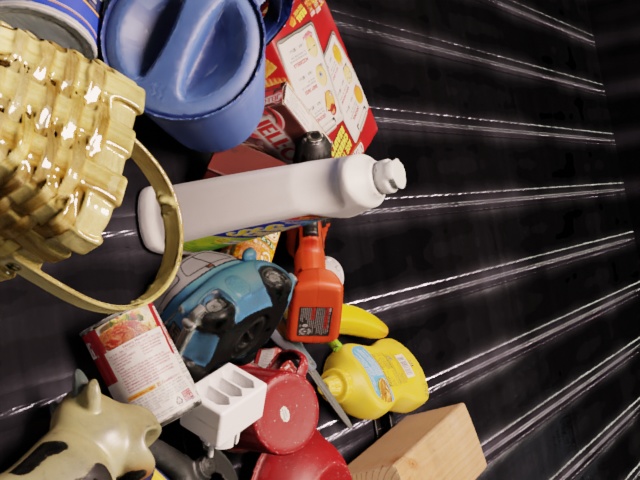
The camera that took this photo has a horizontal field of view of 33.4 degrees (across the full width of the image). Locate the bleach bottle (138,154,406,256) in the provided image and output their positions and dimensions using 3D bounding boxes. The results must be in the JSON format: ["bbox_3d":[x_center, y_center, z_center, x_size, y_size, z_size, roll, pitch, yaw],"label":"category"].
[{"bbox_3d":[-0.042,-0.038,0.999,0.102,0.251,0.068,9,72,-60],"label":"bleach bottle"}]

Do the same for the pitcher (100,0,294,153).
[{"bbox_3d":[-0.101,-0.157,0.968,0.243,0.149,0.145,87,8,-85],"label":"pitcher"}]

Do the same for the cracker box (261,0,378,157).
[{"bbox_3d":[-0.019,-0.181,1.283,0.213,0.072,0.164,66,32,-25],"label":"cracker box"}]

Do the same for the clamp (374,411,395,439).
[{"bbox_3d":[0.089,0.325,1.334,0.210,0.036,0.164,65,33,-17],"label":"clamp"}]

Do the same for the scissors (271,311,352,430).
[{"bbox_3d":[-0.020,0.120,1.189,0.201,0.016,0.096,53,16,-33],"label":"scissors"}]

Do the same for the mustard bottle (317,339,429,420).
[{"bbox_3d":[0.056,0.170,1.293,0.191,0.058,0.096,3,53,-57],"label":"mustard bottle"}]

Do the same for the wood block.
[{"bbox_3d":[0.111,0.277,1.269,0.205,0.091,0.090,-24,94,-58],"label":"wood block"}]

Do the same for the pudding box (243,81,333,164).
[{"bbox_3d":[-0.050,-0.119,1.184,0.113,0.090,0.039,47,41,-45],"label":"pudding box"}]

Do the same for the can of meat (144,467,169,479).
[{"bbox_3d":[-0.158,0.238,0.896,0.084,0.058,0.102,55,37,-40],"label":"can of meat"}]

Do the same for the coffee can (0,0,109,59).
[{"bbox_3d":[-0.224,-0.214,0.888,0.102,0.103,0.140,42,45,-48],"label":"coffee can"}]

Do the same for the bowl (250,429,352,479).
[{"bbox_3d":[-0.010,0.274,1.119,0.161,0.055,0.162,-8,100,-57],"label":"bowl"}]

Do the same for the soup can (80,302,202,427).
[{"bbox_3d":[-0.152,0.110,0.914,0.102,0.069,0.068,63,29,2],"label":"soup can"}]

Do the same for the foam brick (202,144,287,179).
[{"bbox_3d":[-0.082,-0.062,1.106,0.078,0.051,0.053,23,49,-7],"label":"foam brick"}]

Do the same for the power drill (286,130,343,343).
[{"bbox_3d":[-0.008,0.001,1.146,0.184,0.057,0.187,93,-4,-47],"label":"power drill"}]

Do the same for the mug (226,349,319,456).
[{"bbox_3d":[-0.049,0.159,1.056,0.093,0.082,0.117,48,61,-27],"label":"mug"}]

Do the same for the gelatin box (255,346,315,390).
[{"bbox_3d":[-0.042,0.170,1.158,0.089,0.030,0.073,53,38,-38],"label":"gelatin box"}]

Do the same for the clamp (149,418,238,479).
[{"bbox_3d":[-0.116,0.203,1.005,0.171,0.039,0.120,62,39,-25],"label":"clamp"}]

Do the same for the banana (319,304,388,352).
[{"bbox_3d":[0.024,0.104,1.275,0.070,0.037,0.197,45,16,14],"label":"banana"}]
